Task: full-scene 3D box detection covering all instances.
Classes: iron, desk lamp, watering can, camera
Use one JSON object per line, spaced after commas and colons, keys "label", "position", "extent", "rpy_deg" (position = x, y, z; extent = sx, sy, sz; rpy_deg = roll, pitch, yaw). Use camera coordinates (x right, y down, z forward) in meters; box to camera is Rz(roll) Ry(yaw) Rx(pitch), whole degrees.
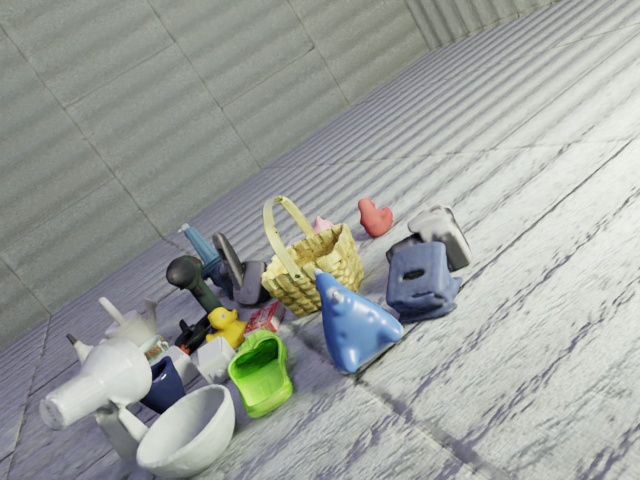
{"label": "iron", "position": [0.032, 0.106, 0.924], "extent": [0.118, 0.142, 0.258], "rpy_deg": [-34, 17, -4]}
{"label": "desk lamp", "position": [-0.345, 0.296, 0.946], "extent": [0.117, 0.214, 0.203], "rpy_deg": [-24, 19, 26]}
{"label": "watering can", "position": [-0.487, 0.217, 1.454], "extent": [0.100, 0.194, 0.173], "rpy_deg": [-15, 24, 44]}
{"label": "camera", "position": [0.183, 0.002, 1.016], "extent": [0.136, 0.101, 0.143], "rpy_deg": [-28, 17, 14]}

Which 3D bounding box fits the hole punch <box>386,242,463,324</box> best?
{"label": "hole punch", "position": [0.158, 0.066, 0.899], "extent": [0.108, 0.091, 0.101], "rpy_deg": [-19, 21, 37]}

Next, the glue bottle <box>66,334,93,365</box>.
{"label": "glue bottle", "position": [-0.561, 0.295, 1.403], "extent": [0.037, 0.173, 0.078], "rpy_deg": [-30, 17, 7]}

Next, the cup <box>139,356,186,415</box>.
{"label": "cup", "position": [-0.290, 0.283, 1.087], "extent": [0.091, 0.095, 0.118], "rpy_deg": [-27, 18, 18]}

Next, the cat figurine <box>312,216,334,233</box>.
{"label": "cat figurine", "position": [0.012, 0.005, 1.286], "extent": [0.067, 0.118, 0.128], "rpy_deg": [-27, 18, 18]}

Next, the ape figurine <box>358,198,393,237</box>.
{"label": "ape figurine", "position": [0.120, -0.058, 1.311], "extent": [0.077, 0.092, 0.076], "rpy_deg": [-19, 22, 38]}

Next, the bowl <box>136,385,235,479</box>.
{"label": "bowl", "position": [-0.192, 0.307, 0.881], "extent": [0.167, 0.075, 0.167], "rpy_deg": [-29, 17, 10]}

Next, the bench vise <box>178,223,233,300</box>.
{"label": "bench vise", "position": [-0.280, 0.043, 1.525], "extent": [0.206, 0.220, 0.122], "rpy_deg": [-10, 28, 51]}

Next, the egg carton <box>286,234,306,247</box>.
{"label": "egg carton", "position": [-0.035, 0.033, 1.374], "extent": [0.107, 0.069, 0.150], "rpy_deg": [-25, 18, 23]}

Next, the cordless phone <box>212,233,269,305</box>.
{"label": "cordless phone", "position": [-0.189, 0.063, 1.365], "extent": [0.094, 0.185, 0.147], "rpy_deg": [-43, 20, -30]}

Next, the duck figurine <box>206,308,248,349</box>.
{"label": "duck figurine", "position": [-0.206, 0.186, 1.223], "extent": [0.104, 0.086, 0.077], "rpy_deg": [-28, 18, 15]}

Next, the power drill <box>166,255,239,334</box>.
{"label": "power drill", "position": [-0.273, 0.122, 1.309], "extent": [0.075, 0.209, 0.229], "rpy_deg": [-33, 17, -3]}
